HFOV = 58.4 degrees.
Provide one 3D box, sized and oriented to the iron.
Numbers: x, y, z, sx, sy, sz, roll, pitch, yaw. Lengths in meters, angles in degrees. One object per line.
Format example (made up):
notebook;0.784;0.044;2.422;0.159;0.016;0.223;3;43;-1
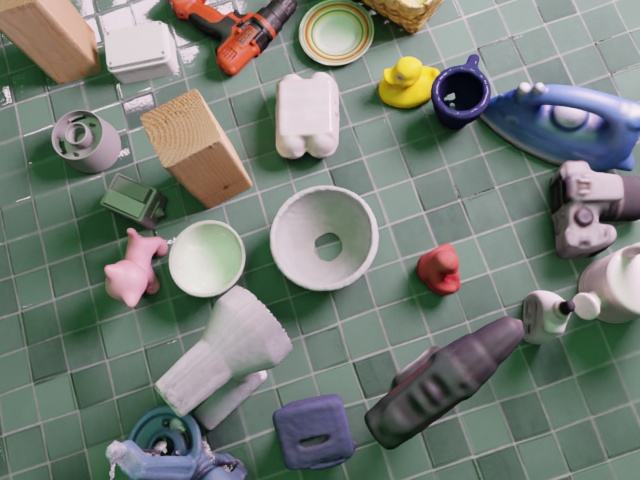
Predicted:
iron;0.376;-0.196;0.880;0.258;0.141;0.119;17;79;9

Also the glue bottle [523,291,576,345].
glue bottle;0.322;0.103;0.799;0.037;0.173;0.078;6;77;7

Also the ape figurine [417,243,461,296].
ape figurine;0.186;0.040;0.867;0.076;0.092;0.078;20;79;9

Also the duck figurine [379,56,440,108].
duck figurine;0.149;-0.269;0.945;0.104;0.086;0.077;-8;76;3

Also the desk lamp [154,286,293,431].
desk lamp;-0.133;0.173;0.800;0.203;0.213;0.118;-44;77;-6

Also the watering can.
watering can;0.434;0.062;0.788;0.101;0.194;0.173;43;84;13

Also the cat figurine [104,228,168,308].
cat figurine;-0.294;0.044;0.893;0.067;0.118;0.128;3;77;6

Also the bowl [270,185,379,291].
bowl;0.008;0.003;0.899;0.167;0.075;0.167;-1;77;5

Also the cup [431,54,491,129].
cup;0.225;-0.231;0.925;0.091;0.095;0.118;20;79;9

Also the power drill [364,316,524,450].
power drill;0.161;0.188;0.774;0.230;0.208;0.075;-39;76;-4

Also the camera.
camera;0.429;-0.049;0.863;0.136;0.101;0.143;0;77;5

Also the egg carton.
egg carton;-0.021;-0.206;0.953;0.107;0.069;0.150;-3;77;4

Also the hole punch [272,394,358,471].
hole punch;-0.006;0.280;0.828;0.108;0.091;0.101;-14;76;2

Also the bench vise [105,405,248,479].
bench vise;-0.185;0.299;0.772;0.207;0.220;0.121;17;79;9
